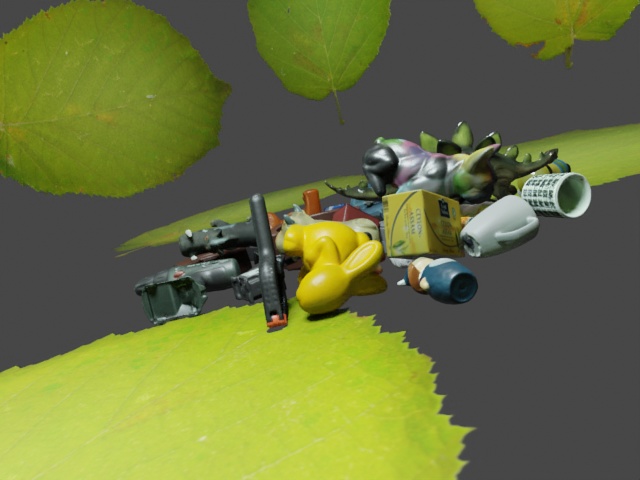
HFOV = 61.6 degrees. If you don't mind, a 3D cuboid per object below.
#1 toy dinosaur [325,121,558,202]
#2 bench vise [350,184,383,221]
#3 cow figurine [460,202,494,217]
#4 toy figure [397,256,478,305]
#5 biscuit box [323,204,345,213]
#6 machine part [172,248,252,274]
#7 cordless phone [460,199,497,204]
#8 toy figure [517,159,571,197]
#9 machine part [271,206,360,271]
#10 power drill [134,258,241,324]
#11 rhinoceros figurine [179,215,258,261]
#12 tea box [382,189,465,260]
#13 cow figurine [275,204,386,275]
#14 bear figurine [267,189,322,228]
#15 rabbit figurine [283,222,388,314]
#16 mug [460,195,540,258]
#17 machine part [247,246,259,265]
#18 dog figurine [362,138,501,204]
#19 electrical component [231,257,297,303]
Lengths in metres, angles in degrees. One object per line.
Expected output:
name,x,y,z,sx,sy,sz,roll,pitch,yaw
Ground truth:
toy dinosaur,0.253,-0.126,1.095,0.472,0.198,0.105,-16,29,5
bench vise,0.165,-0.099,1.287,0.224,0.128,0.241,-30,23,23
cow figurine,0.282,-0.041,1.020,0.098,0.068,0.167,-15,12,-38
toy figure,0.158,0.052,0.735,0.064,0.057,0.154,23,-2,-16
biscuit box,0.042,-0.049,1.399,0.063,0.059,0.203,-13,10,5
machine part,-0.245,0.060,1.218,0.179,0.056,0.179,-14,10,2
cordless phone,0.375,-0.098,1.229,0.146,0.088,0.184,-20,23,-32
toy figure,0.499,-0.140,1.197,0.180,0.089,0.082,-26,10,-39
machine part,-0.002,-0.003,1.151,0.202,0.087,0.201,-11,11,7
power drill,-0.273,0.096,1.032,0.232,0.086,0.207,-11,3,1
rhinoceros figurine,-0.204,-0.001,1.151,0.190,0.073,0.112,-9,18,-14
tea box,0.166,-0.018,0.842,0.068,0.098,0.169,-8,-6,33
cow figurine,0.011,0.000,0.946,0.195,0.127,0.085,-3,22,21
bear figurine,-0.091,-0.054,1.433,0.196,0.132,0.120,-9,-4,0
rabbit figurine,0.021,0.054,0.823,0.162,0.121,0.173,-2,27,12
mug,0.287,-0.011,0.853,0.107,0.080,0.110,-28,18,-14
machine part,-0.150,0.032,1.295,0.139,0.039,0.084,-2,24,42
dog figurine,0.205,-0.131,0.955,0.219,0.191,0.108,-29,-4,29
electrical component,-0.095,0.071,0.980,0.119,0.047,0.075,-20,12,-33
